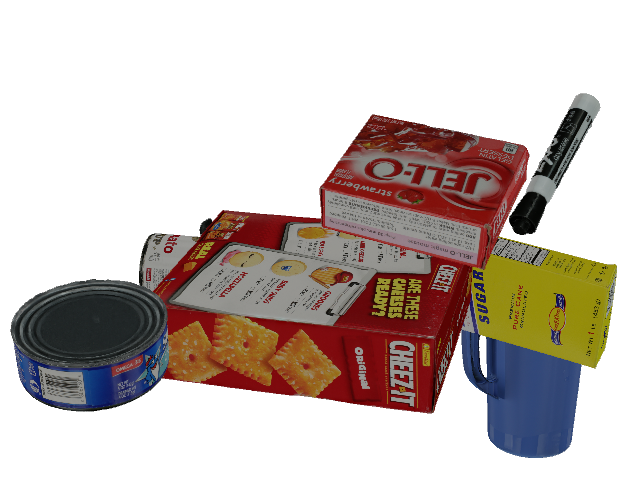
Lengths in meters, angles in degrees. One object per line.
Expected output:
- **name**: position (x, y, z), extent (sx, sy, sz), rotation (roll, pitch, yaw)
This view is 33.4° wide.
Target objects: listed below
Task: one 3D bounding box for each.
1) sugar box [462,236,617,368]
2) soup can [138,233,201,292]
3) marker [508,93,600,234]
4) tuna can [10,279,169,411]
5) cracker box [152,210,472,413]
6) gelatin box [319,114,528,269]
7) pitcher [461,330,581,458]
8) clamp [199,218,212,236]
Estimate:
- **sugar box**: position (0.179, 0.049, 0.987), extent (0.176, 0.093, 0.048), rotation (13, 33, 22)
- **soup can**: position (-0.114, 0.030, 1.021), extent (0.102, 0.068, 0.068), rotation (5, 1, 9)
- **marker**: position (0.157, -0.051, 0.714), extent (0.020, 0.121, 0.020), rotation (25, -28, 14)
- **tuna can**: position (-0.128, 0.058, 0.599), extent (0.086, 0.034, 0.086), rotation (0, 29, 0)
- **cracker box**: position (-0.003, 0.048, 0.803), extent (0.214, 0.072, 0.164), rotation (6, 28, 16)
- **gelatin box**: position (0.054, -0.028, 0.545), extent (0.089, 0.030, 0.073), rotation (14, 42, 18)
- **pitcher**: position (0.261, 0.148, 1.353), extent (0.149, 0.243, 0.144), rotation (5, 16, 18)
- **clamp**: position (-0.096, 0.033, 1.257), extent (0.120, 0.039, 0.171), rotation (-2, 40, 9)
